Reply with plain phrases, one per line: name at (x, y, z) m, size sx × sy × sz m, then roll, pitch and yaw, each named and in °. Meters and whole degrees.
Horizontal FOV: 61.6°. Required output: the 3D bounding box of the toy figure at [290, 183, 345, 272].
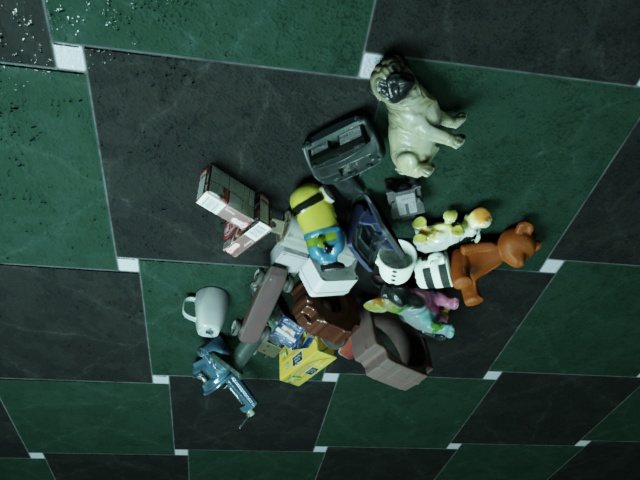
toy figure at (-0.002, -0.025, 1.057) m, size 0.089 × 0.180 × 0.082 m, roll -10°, pitch 175°, yaw -29°

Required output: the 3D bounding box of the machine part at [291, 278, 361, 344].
machine part at (0.016, 0.151, 1.234) m, size 0.179 × 0.179 × 0.056 m, roll 26°, pitch 125°, yaw -27°

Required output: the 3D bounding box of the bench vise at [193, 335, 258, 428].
bench vise at (-0.241, 0.370, 1.438) m, size 0.223 × 0.129 × 0.240 m, roll -34°, pitch 95°, yaw 36°

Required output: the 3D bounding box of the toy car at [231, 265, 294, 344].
toy car at (-0.128, 0.142, 1.193) m, size 0.089 × 0.053 × 0.202 m, roll 17°, pitch 108°, yaw -21°

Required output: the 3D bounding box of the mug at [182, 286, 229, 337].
mug at (-0.272, 0.173, 1.277) m, size 0.109 × 0.107 × 0.080 m, roll 13°, pitch 131°, yaw -19°

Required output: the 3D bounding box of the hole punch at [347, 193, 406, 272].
hole punch at (0.107, -0.010, 1.111) m, size 0.092 × 0.116 × 0.142 m, roll -31°, pitch 131°, yaw 16°

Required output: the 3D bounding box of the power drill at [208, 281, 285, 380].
power drill at (-0.171, 0.221, 1.297) m, size 0.086 × 0.207 × 0.231 m, roll 24°, pitch 157°, yaw 33°

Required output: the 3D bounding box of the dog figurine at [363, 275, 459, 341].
dog figurine at (0.214, 0.159, 1.297) m, size 0.219 × 0.108 × 0.191 m, roll 18°, pitch 164°, yaw 1°

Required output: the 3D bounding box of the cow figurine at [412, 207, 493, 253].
cow figurine at (0.284, -0.016, 1.150) m, size 0.167 × 0.068 × 0.098 m, roll -13°, pitch 150°, yaw 13°

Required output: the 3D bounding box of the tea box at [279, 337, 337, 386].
tea box at (-0.035, 0.304, 1.433) m, size 0.068 × 0.098 × 0.169 m, roll 27°, pitch 126°, yaw -28°

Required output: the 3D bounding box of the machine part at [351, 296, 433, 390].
machine part at (0.170, 0.254, 1.320) m, size 0.201 × 0.201 × 0.087 m, roll 27°, pitch 126°, yaw -28°

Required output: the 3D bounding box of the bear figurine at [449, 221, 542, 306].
bear figurine at (0.392, 0.048, 1.186) m, size 0.196 × 0.132 × 0.120 m, roll -17°, pitch 138°, yaw 21°

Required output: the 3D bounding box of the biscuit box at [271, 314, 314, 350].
biscuit box at (-0.055, 0.220, 1.283) m, size 0.063 × 0.059 × 0.202 m, roll 31°, pitch 177°, yaw 14°

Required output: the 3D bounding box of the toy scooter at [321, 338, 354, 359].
toy scooter at (0.072, 0.251, 1.384) m, size 0.184 × 0.135 × 0.075 m, roll 34°, pitch 100°, yaw -11°

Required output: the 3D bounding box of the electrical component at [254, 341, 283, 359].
electrical component at (-0.130, 0.280, 1.438) m, size 0.078 × 0.045 × 0.102 m, roll 23°, pitch 130°, yaw -10°

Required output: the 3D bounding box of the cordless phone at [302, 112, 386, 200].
cordless phone at (0.066, -0.141, 1.019) m, size 0.147 × 0.089 × 0.184 m, roll -23°, pitch 143°, yaw 19°

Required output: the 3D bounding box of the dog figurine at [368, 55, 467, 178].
dog figurine at (0.138, -0.210, 0.942) m, size 0.190 × 0.121 × 0.172 m, roll 34°, pitch 122°, yaw -15°

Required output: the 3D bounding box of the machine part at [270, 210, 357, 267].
machine part at (-0.002, -0.003, 1.140) m, size 0.243 × 0.079 × 0.079 m, roll 18°, pitch 131°, yaw -21°

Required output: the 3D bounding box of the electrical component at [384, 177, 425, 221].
electrical component at (0.175, -0.074, 1.102) m, size 0.075 × 0.048 × 0.119 m, roll -9°, pitch 134°, yaw 6°
